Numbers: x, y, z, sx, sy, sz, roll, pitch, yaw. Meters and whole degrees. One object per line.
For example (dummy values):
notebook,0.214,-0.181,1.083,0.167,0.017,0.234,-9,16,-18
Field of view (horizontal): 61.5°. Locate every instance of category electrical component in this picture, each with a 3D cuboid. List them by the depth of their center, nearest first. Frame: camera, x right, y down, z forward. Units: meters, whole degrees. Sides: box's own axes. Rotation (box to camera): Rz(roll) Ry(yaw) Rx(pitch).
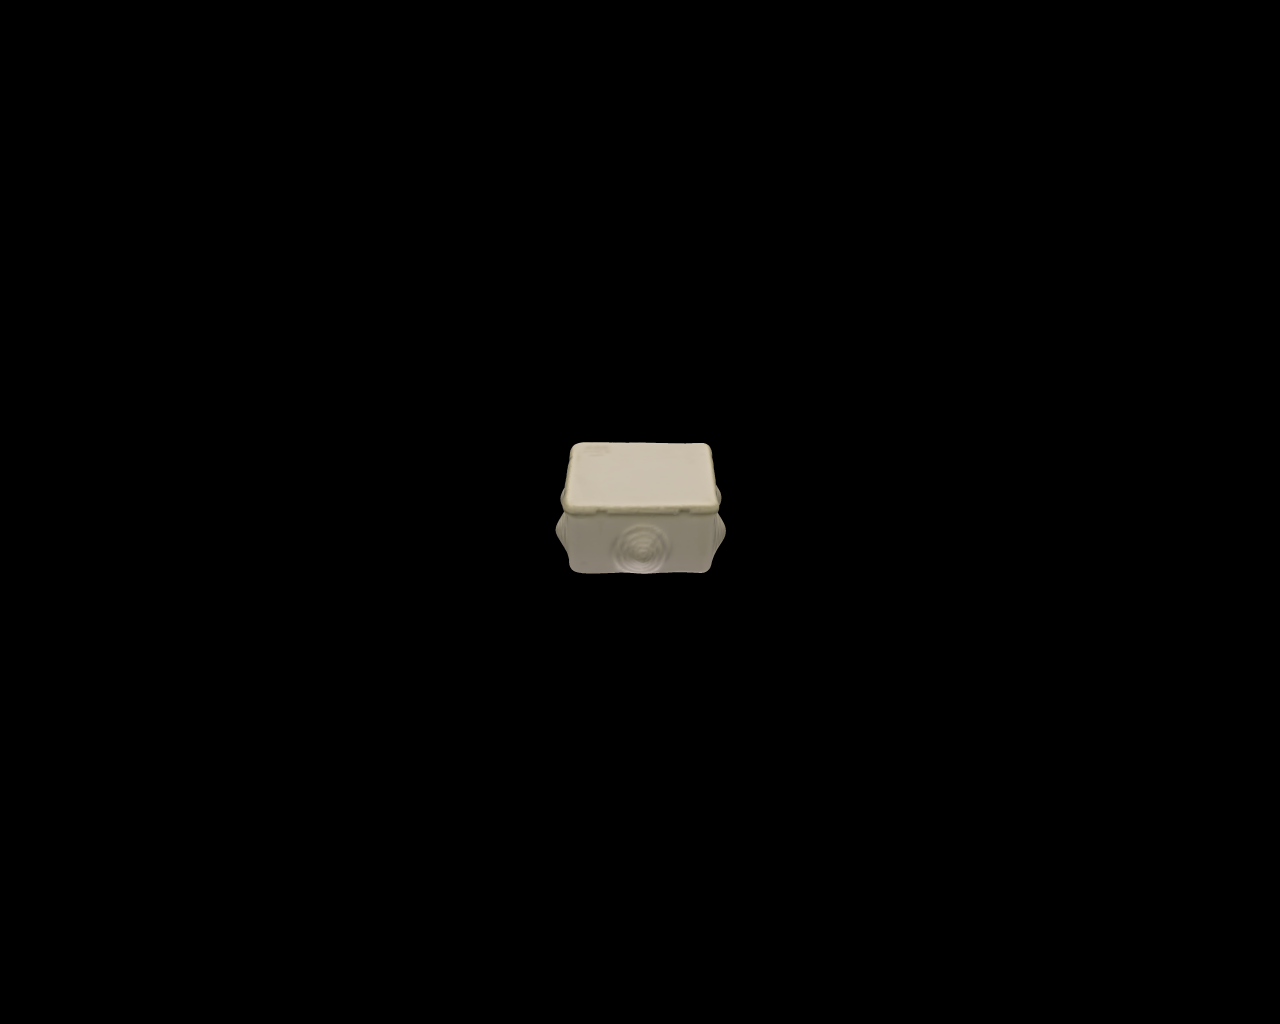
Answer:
electrical component,0.001,-0.003,0.650,0.100,0.048,0.100,0,29,0
